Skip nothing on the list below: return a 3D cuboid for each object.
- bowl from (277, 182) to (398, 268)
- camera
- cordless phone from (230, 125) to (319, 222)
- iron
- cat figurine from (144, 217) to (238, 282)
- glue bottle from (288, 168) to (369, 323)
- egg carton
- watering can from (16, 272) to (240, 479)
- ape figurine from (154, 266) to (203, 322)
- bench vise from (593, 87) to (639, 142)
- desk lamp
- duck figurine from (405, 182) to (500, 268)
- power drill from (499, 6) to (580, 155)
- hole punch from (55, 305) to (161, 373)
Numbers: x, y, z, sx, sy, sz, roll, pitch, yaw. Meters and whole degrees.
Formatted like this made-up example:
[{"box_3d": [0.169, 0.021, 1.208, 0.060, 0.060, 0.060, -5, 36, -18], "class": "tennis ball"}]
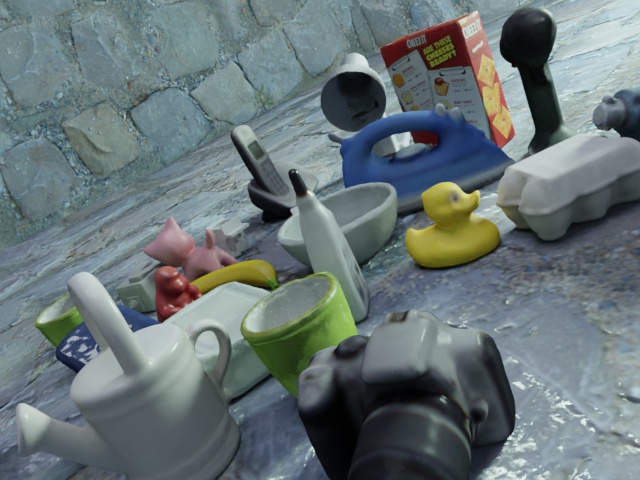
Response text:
[{"box_3d": [0.032, -0.008, 0.753, 0.167, 0.075, 0.167, -21, 20, 8], "class": "bowl"}, {"box_3d": [0.044, 0.118, 0.371, 0.142, 0.101, 0.137, -15, 21, 25], "class": "camera"}, {"box_3d": [-0.090, -0.143, 1.083, 0.094, 0.185, 0.148, -13, 22, 29], "class": "cordless phone"}, {"box_3d": [0.140, -0.129, 0.842, 0.257, 0.142, 0.119, -17, 21, 20], "class": "iron"}, {"box_3d": [-0.208, 0.017, 0.906, 0.127, 0.118, 0.067, -13, 22, 29], "class": "cat figurine"}, {"box_3d": [0.006, 0.002, 0.609, 0.037, 0.173, 0.078, -19, 20, 14], "class": "glue bottle"}, {"box_3d": [0.272, -0.062, 0.620, 0.150, 0.069, 0.107, -26, 19, -5], "class": "egg carton"}, {"box_3d": [-0.157, 0.117, 0.470, 0.100, 0.194, 0.173, -7, 26, 40], "class": "watering can"}, {"box_3d": [-0.192, 0.078, 0.768, 0.076, 0.092, 0.078, -11, 23, 33], "class": "ape figurine"}, {"box_3d": [0.388, -0.193, 0.598, 0.208, 0.220, 0.121, -31, 21, -20], "class": "bench vise"}, {"box_3d": [0.087, -0.249, 1.108, 0.117, 0.214, 0.203, -18, 20, 18], "class": "desk lamp"}, {"box_3d": [0.141, -0.022, 0.645, 0.104, 0.086, 0.077, -16, 21, 23], "class": "duck figurine"}, {"box_3d": [0.299, -0.214, 0.776, 0.075, 0.209, 0.229, -19, 20, 15], "class": "power drill"}, {"box_3d": [-0.234, 0.131, 0.679, 0.100, 0.091, 0.109, -9, 25, 38], "class": "hole punch"}]
